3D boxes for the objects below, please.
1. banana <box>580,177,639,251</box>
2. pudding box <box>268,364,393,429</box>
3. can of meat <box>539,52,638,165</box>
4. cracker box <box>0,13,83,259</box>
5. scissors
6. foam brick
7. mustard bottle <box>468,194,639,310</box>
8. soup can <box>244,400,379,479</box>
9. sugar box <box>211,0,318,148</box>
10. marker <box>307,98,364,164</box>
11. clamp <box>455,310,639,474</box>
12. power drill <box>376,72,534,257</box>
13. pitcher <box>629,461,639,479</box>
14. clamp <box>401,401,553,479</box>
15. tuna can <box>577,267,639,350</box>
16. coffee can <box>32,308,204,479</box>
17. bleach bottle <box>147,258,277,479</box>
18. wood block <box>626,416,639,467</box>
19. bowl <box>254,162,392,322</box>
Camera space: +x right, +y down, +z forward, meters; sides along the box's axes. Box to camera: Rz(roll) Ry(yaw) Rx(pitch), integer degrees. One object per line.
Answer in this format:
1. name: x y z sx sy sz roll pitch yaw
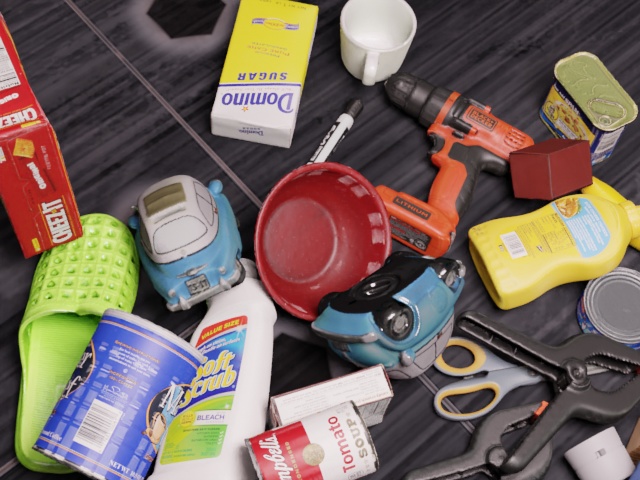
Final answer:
1. banana: 0.369 -0.010 1.159 0.198 0.037 0.069 22 49 7
2. pudding box: 0.009 0.161 1.014 0.113 0.090 0.039 -17 66 -12
3. can of meat: 0.297 -0.144 1.194 0.057 0.084 0.102 -26 67 -17
4. cracker box: -0.311 -0.115 1.070 0.072 0.164 0.214 -22 52 -14
5. scissors: 0.200 0.123 1.088 0.201 0.016 0.096 -20 66 -14
6. foam brick: 0.250 -0.077 1.150 0.078 0.053 0.051 -19 108 -38
7. mustard bottle: 0.259 0.001 1.115 0.191 0.058 0.096 -19 50 -3
8. soup can: -0.007 0.188 0.933 0.102 0.068 0.068 -20 66 -7
9. sugar box: -0.062 -0.195 1.219 0.093 0.048 0.176 10 62 1
10. marker: 0.016 -0.114 1.196 0.020 0.020 0.121 28 64 10
11. clamp: 0.237 0.130 1.049 0.209 0.036 0.164 -10 64 -23
12. power drill: 0.120 -0.086 1.168 0.184 0.057 0.187 30 65 11
13. pitcher: 0.281 0.301 0.926 0.149 0.145 0.242 42 72 -4
14. clamp: 0.159 0.215 1.026 0.120 0.039 0.171 34 59 8
15. tuna can: 0.312 0.074 1.111 0.086 0.034 0.086 2 63 -3
16. coffee can: -0.181 0.147 0.965 0.103 0.103 0.140 23 73 8
17. bleach bottle: -0.097 0.132 1.034 0.103 0.068 0.250 -10 54 23
18. wood block: 0.388 0.139 1.051 0.090 0.091 0.206 28 64 9
19. bowl: -0.007 0.001 1.091 0.161 0.055 0.162 -1 93 -31
